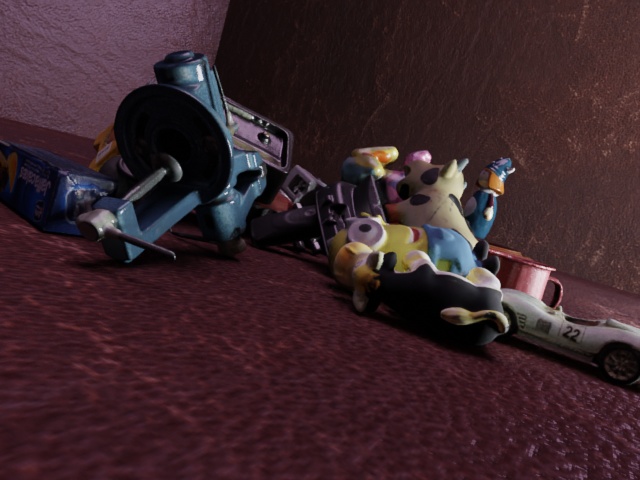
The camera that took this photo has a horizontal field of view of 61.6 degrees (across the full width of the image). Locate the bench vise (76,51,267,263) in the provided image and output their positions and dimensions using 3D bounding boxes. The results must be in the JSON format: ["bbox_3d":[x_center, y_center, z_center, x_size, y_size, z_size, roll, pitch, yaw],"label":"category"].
[{"bbox_3d":[-0.136,-0.050,0.509,0.129,0.223,0.241,12,35,13],"label":"bench vise"}]

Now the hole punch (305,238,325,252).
[{"bbox_3d":[0.032,-0.009,0.883,0.142,0.092,0.116,12,32,-51],"label":"hole punch"}]

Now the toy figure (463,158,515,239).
[{"bbox_3d":[0.302,-0.078,0.969,0.057,0.154,0.064,14,6,-41],"label":"toy figure"}]

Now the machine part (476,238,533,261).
[{"bbox_3d":[0.252,0.034,0.953,0.201,0.087,0.201,14,6,-29],"label":"machine part"}]

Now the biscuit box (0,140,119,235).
[{"bbox_3d":[-0.286,-0.058,0.559,0.203,0.059,0.062,20,6,42],"label":"biscuit box"}]

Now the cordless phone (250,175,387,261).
[{"bbox_3d":[-0.001,-0.001,0.703,0.184,0.147,0.088,-13,-36,2],"label":"cordless phone"}]

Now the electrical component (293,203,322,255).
[{"bbox_3d":[-0.031,-0.019,0.807,0.063,0.021,0.094,11,47,-46],"label":"electrical component"}]

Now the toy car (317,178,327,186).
[{"bbox_3d":[0.003,-0.060,1.179,0.103,0.109,0.161,40,-1,10],"label":"toy car"}]

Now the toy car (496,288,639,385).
[{"bbox_3d":[0.248,0.092,0.553,0.202,0.056,0.073,19,7,26],"label":"toy car"}]

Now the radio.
[{"bbox_3d":[-0.153,-0.155,0.795,0.229,0.073,0.131,26,36,-15],"label":"radio"}]

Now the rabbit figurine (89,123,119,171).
[{"bbox_3d":[-0.263,-0.129,0.879,0.173,0.162,0.122,44,16,-36],"label":"rabbit figurine"}]

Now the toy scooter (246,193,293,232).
[{"bbox_3d":[-0.132,-0.052,0.830,0.184,0.075,0.135,13,6,8],"label":"toy scooter"}]

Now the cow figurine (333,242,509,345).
[{"bbox_3d":[0.089,0.051,0.507,0.167,0.068,0.098,15,12,7],"label":"cow figurine"}]

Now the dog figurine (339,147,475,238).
[{"bbox_3d":[0.132,-0.037,0.827,0.192,0.108,0.219,1,49,-12],"label":"dog figurine"}]

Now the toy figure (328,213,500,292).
[{"bbox_3d":[0.100,0.024,0.595,0.180,0.089,0.082,10,4,-8],"label":"toy figure"}]

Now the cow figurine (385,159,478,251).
[{"bbox_3d":[0.155,-0.032,0.712,0.127,0.195,0.085,-17,-37,2],"label":"cow figurine"}]

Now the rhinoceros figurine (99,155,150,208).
[{"bbox_3d":[-0.215,-0.075,0.660,0.073,0.112,0.190,14,14,4],"label":"rhinoceros figurine"}]
